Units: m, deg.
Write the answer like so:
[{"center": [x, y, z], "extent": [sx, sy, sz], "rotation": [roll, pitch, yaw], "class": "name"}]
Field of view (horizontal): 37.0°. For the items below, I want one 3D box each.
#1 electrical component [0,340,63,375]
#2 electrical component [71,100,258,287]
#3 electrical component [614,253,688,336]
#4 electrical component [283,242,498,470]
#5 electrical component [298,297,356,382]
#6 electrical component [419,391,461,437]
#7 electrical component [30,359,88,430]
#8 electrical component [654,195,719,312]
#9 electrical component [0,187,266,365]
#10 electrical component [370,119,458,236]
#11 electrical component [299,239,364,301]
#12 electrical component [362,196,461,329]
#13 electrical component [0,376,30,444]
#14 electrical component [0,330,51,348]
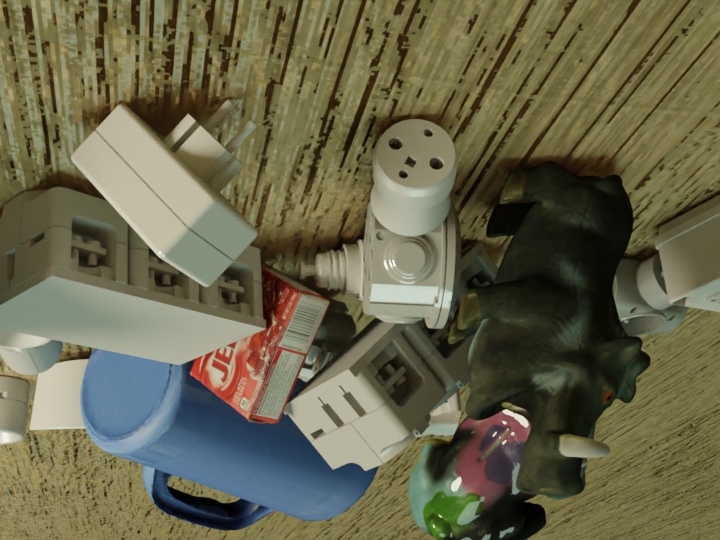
[{"center": [-0.233, 0.040, 0.743], "extent": [0.043, 0.043, 0.081], "rotation": [-1, 158, -8], "class": "electrical component"}, {"center": [-0.083, -0.050, 0.525], "extent": [0.075, 0.083, 0.047], "rotation": [-47, 151, 1], "class": "electrical component"}, {"center": [0.205, 0.013, 0.763], "extent": [0.077, 0.044, 0.079], "rotation": [11, 150, -34], "class": "electrical component"}, {"center": [0.034, 0.059, 0.706], "extent": [0.150, 0.061, 0.089], "rotation": [-41, -176, -39], "class": "electrical component"}, {"center": [-0.043, 0.046, 0.765], "extent": [0.057, 0.078, 0.058], "rotation": [17, 110, -22], "class": "electrical component"}, {"center": [0.060, 0.112, 0.961], "extent": [0.050, 0.055, 0.089], "rotation": [-4, 158, -1], "class": "electrical component"}, {"center": [-0.222, 0.112, 0.894], "extent": [0.099, 0.064, 0.099], "rotation": [-4, 158, -2], "class": "electrical component"}, {"center": [0.269, -0.014, 0.694], "extent": [0.109, 0.056, 0.109], "rotation": [9, 154, -30], "class": "electrical component"}, {"center": [-0.143, 0.005, 0.650], "extent": [0.089, 0.061, 0.150], "rotation": [-23, 151, 38], "class": "electrical component"}, {"center": [0.028, -0.049, 0.574], "extent": [0.045, 0.045, 0.055], "rotation": [-4, 158, -2], "class": "electrical component"}, {"center": [0.000, 0.000, 0.695], "extent": [0.078, 0.040, 0.040], "rotation": [0, 158, -10], "class": "electrical component"}, {"center": [0.029, -0.006, 0.636], "extent": [0.051, 0.080, 0.080], "rotation": [3, 157, -5], "class": "electrical component"}, {"center": [-0.313, 0.121, 0.921], "extent": [0.055, 0.047, 0.055], "rotation": [-4, 158, -2], "class": "electrical component"}, {"center": [-0.214, 0.016, 0.672], "extent": [0.045, 0.055, 0.045], "rotation": [-4, 158, -2], "class": "electrical component"}]
